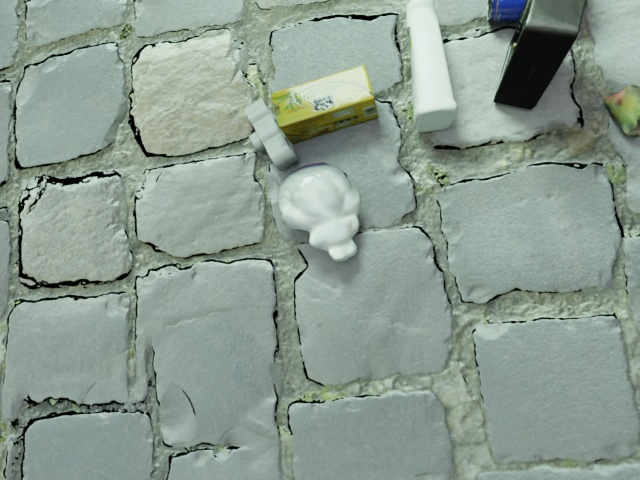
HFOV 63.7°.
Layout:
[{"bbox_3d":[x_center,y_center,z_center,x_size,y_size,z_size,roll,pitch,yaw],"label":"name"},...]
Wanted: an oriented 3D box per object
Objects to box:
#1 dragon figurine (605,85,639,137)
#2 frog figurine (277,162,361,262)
[{"bbox_3d":[0.644,-0.184,0.747,0.412,0.124,0.238,20,120,24],"label":"dragon figurine"},{"bbox_3d":[0.003,-0.043,0.855,0.137,0.120,0.162,-9,66,-10],"label":"frog figurine"}]
